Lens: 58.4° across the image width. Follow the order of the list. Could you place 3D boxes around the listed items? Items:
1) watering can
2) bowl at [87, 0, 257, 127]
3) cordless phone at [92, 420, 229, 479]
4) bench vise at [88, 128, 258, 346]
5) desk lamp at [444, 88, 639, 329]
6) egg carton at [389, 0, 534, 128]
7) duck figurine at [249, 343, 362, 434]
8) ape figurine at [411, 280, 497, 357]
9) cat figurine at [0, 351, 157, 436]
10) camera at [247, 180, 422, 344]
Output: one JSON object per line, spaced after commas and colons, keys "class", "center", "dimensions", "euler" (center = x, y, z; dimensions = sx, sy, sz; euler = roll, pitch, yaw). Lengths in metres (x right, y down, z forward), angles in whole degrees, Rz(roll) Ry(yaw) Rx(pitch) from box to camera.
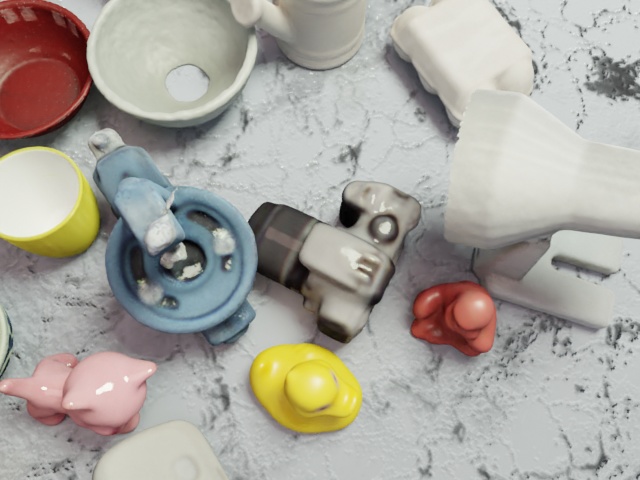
{"class": "watering can", "center": [-0.004, -0.256, 0.551], "dimensions": [0.101, 0.194, 0.173], "euler": [28, 75, 8]}
{"class": "bowl", "center": [-0.144, -0.180, 0.588], "dimensions": [0.167, 0.075, 0.167], "euler": [0, 73, -1]}
{"class": "cordless phone", "center": [-0.115, 0.209, 0.411], "dimensions": [0.094, 0.185, 0.147], "euler": [-32, 76, -10]}
{"class": "bench vise", "center": [-0.142, -0.010, 0.460], "dimensions": [0.207, 0.220, 0.121], "euler": [35, 76, 10]}
{"class": "desk lamp", "center": [0.190, -0.021, 0.472], "dimensions": [0.203, 0.213, 0.118], "euler": [17, 73, 5]}
{"class": "egg carton", "center": [0.149, -0.192, 0.599], "dimensions": [0.107, 0.069, 0.150], "euler": [-32, 76, -10]}
{"class": "duck figurine", "center": [-0.012, 0.125, 0.490], "dimensions": [0.104, 0.086, 0.077], "euler": [22, 74, 6]}
{"class": "ape figurine", "center": [0.126, 0.066, 0.507], "dimensions": [0.076, 0.092, 0.077], "euler": [-34, 76, -10]}
{"class": "cat figurine", "center": [-0.194, 0.124, 0.471], "dimensions": [0.127, 0.118, 0.067], "euler": [4, 73, 1]}
{"class": "camera", "center": [0.005, 0.002, 0.521], "dimensions": [0.136, 0.101, 0.143], "euler": [26, 74, 7]}
